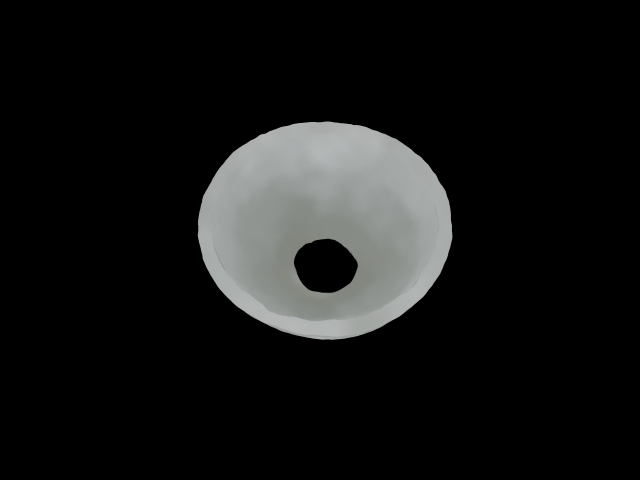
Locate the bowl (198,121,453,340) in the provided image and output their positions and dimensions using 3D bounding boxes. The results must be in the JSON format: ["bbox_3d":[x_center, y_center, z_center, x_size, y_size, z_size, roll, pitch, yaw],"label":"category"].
[{"bbox_3d":[0.004,0.001,0.400,0.167,0.075,0.167,0,58,0],"label":"bowl"}]
